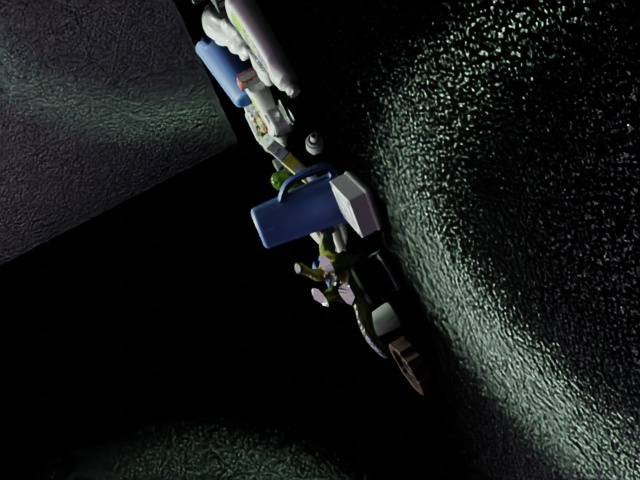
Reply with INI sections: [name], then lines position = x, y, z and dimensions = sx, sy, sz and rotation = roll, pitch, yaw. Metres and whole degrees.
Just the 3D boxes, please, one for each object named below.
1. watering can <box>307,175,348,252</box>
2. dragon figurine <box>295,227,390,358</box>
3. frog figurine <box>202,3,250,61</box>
[watering can]
position = 0.005, -0.077, 1.535
dimensions = 0.227, 0.104, 0.341
rotation = 46, 160, 60
[dragon figurine]
position = 0.091, 0.099, 1.339
dimensions = 0.414, 0.245, 0.120
rotation = 53, 127, 12
[frog figurine]
position = -0.246, -0.555, 1.383
dimensions = 0.137, 0.124, 0.158
rotation = -3, 106, 61
